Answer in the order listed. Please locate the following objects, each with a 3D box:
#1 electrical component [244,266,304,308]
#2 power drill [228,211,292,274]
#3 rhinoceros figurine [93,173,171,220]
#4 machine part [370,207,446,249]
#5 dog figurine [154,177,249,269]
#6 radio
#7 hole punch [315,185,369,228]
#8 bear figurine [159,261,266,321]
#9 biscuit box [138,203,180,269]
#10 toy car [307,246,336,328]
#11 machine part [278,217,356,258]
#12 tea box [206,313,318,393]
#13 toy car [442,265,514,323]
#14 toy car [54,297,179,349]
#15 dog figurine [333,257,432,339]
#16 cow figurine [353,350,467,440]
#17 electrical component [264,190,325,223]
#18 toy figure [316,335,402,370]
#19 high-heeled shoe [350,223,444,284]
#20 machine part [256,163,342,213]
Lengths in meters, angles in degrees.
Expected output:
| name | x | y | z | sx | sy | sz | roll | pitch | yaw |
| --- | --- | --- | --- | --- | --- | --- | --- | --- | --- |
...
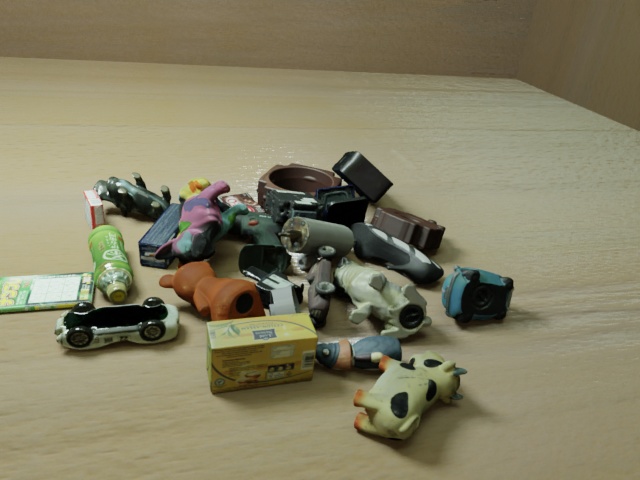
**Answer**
| name | x | y | z | sx | sy | sz | roll | pitch | yaw |
| --- | --- | --- | --- | --- | --- | --- | --- | --- | --- |
| electrical component | -0.099 | 0.097 | 1.064 | 0.119 | 0.047 | 0.075 | 20 | 31 | 23 |
| power drill | -0.149 | 0.000 | 1.211 | 0.232 | 0.085 | 0.207 | 4 | 21 | -11 |
| rhinoceros figurine | -0.449 | -0.103 | 1.294 | 0.190 | 0.112 | 0.073 | 19 | 57 | -4 |
| machine part | 0.213 | -0.032 | 1.304 | 0.179 | 0.056 | 0.179 | 16 | 12 | -4 |
| dog figurine | -0.268 | -0.024 | 1.131 | 0.192 | 0.108 | 0.219 | 10 | 53 | 39 |
| radio | 0.108 | -0.171 | 1.439 | 0.131 | 0.073 | 0.230 | 42 | 2 | -8 |
| hole punch | 0.048 | -0.072 | 1.327 | 0.142 | 0.115 | 0.092 | -11 | 40 | -25 |
| bear figurine | -0.197 | 0.113 | 0.978 | 0.196 | 0.131 | 0.120 | 8 | 22 | 42 |
| biscuit box | -0.336 | -0.014 | 1.203 | 0.063 | 0.059 | 0.203 | 8 | 29 | 4 |
| toy car | 0.000 | 0.086 | 1.063 | 0.053 | 0.089 | 0.202 | 9 | 30 | -4 |
| machine part | -0.002 | -0.004 | 1.167 | 0.079 | 0.079 | 0.243 | 29 | 13 | 35 |
| tea box | -0.096 | 0.180 | 0.867 | 0.170 | 0.098 | 0.068 | -1 | 30 | -17 |
| toy car | 0.307 | 0.103 | 1.089 | 0.161 | 0.109 | 0.103 | 3 | 11 | -24 |
| toy car | -0.346 | 0.144 | 0.923 | 0.202 | 0.056 | 0.074 | -3 | 37 | -15 |
| dog figurine | 0.117 | 0.107 | 1.058 | 0.172 | 0.121 | 0.191 | 36 | 5 | -15 |
| cow figurine | 0.147 | 0.233 | 0.836 | 0.127 | 0.085 | 0.195 | 16 | 27 | 28 |
| electrical component | -0.057 | -0.072 | 1.234 | 0.115 | 0.058 | 0.134 | 2 | 18 | -20 |
| toy figure | 0.061 | 0.194 | 0.915 | 0.154 | 0.064 | 0.058 | -3 | 67 | -8 |
| high-heeled shoe | 0.172 | 0.022 | 1.236 | 0.145 | 0.086 | 0.249 | 4 | 27 | -25 |
| machine part | -0.053 | -0.125 | 1.437 | 0.201 | 0.087 | 0.201 | 14 | 31 | 13 |
